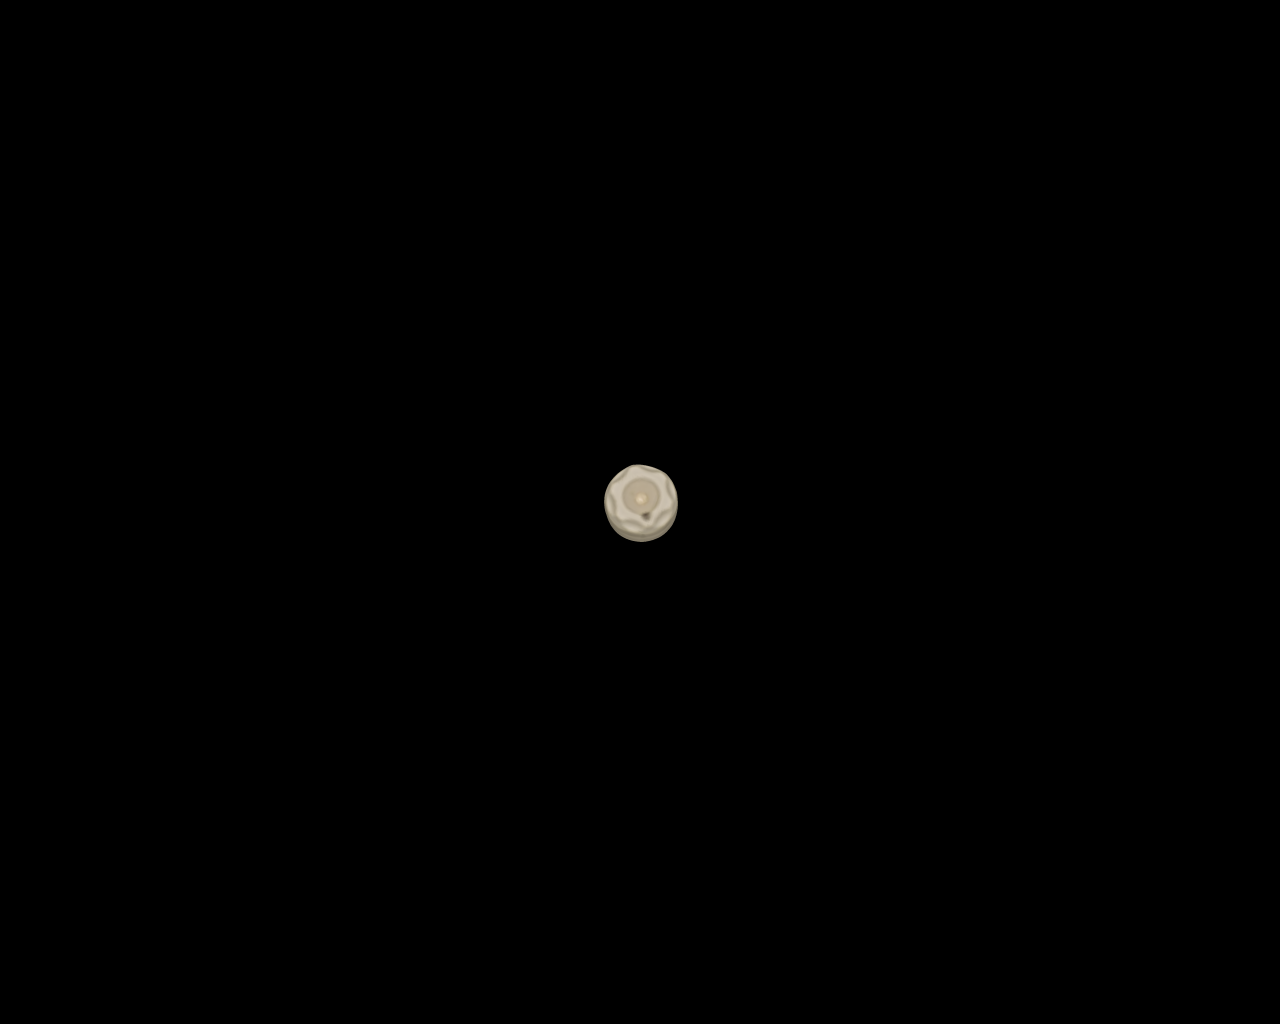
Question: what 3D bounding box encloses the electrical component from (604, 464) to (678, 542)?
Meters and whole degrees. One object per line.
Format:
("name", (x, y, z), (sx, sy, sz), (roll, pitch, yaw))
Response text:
("electrical component", (0.001, -0.003, 0.650), (0.043, 0.043, 0.062), (0, -13, 0))
